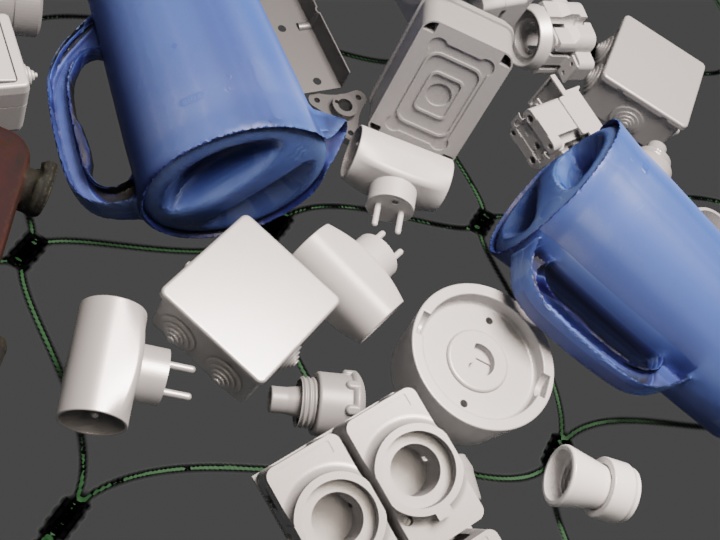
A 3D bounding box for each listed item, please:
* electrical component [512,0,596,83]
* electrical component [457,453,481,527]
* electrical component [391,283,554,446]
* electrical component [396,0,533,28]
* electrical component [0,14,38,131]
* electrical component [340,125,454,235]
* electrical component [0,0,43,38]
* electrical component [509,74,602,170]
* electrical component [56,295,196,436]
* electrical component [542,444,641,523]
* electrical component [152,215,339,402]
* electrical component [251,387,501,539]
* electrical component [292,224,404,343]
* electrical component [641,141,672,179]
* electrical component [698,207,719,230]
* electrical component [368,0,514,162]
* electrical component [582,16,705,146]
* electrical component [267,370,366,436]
[{"bbox_3d":[0.165,-0.204,0.946,0.057,0.058,0.078,-6,66,-30],"label":"electrical component"},{"bbox_3d":[0.060,0.156,0.712,0.043,0.043,0.062,-5,67,-26],"label":"electrical component"},{"bbox_3d":[0.074,0.071,0.753,0.108,0.060,0.108,11,60,-19],"label":"electrical component"},{"bbox_3d":[0.068,-0.256,0.911,0.062,0.089,0.150,-17,72,-31],"label":"electrical component"},{"bbox_3d":[-0.261,-0.130,0.712,0.096,0.061,0.061,-11,69,-28],"label":"electrical component"},{"bbox_3d":[0.025,-0.062,0.815,0.077,0.043,0.079,19,58,-14],"label":"electrical component"},{"bbox_3d":[-0.270,-0.230,0.768,0.074,0.052,0.138,0,64,-24],"label":"electrical component"},{"bbox_3d":[0.165,-0.118,0.909,0.064,0.042,0.081,-22,74,-30],"label":"electrical component"},{"bbox_3d":[-0.143,0.063,0.671,0.079,0.043,0.077,14,59,-17],"label":"electrical component"},{"bbox_3d":[0.164,0.152,0.759,0.055,0.045,0.045,19,57,-15],"label":"electrical component"},{"bbox_3d":[-0.078,0.027,0.717,0.100,0.048,0.099,42,55,2],"label":"electrical component"},{"bbox_3d":[0.030,0.177,0.645,0.105,0.060,0.186,-29,85,-17],"label":"electrical component"},{"bbox_3d":[0.000,0.000,0.769,0.077,0.043,0.079,46,55,5],"label":"electrical component"},{"bbox_3d":[0.248,-0.086,0.927,0.043,0.043,0.062,35,54,-3],"label":"electrical component"},{"bbox_3d":[0.276,-0.020,0.897,0.045,0.055,0.045,11,60,-19],"label":"electrical component"},{"bbox_3d":[0.062,-0.149,0.833,0.078,0.113,0.057,22,38,-12],"label":"electrical component"},{"bbox_3d":[0.253,-0.166,0.970,0.100,0.048,0.099,31,55,-6],"label":"electrical component"},{"bbox_3d":[-0.029,0.088,0.709,0.062,0.048,0.048,7,61,-13],"label":"electrical component"}]
